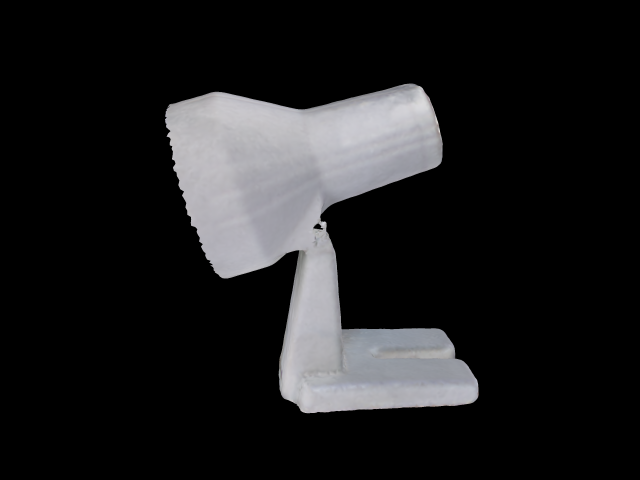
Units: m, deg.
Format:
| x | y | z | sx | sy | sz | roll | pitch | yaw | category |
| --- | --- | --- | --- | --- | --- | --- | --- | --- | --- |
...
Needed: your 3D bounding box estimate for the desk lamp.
| x | y | z | sx | sy | sz | roll | pitch | yaw | category |
| --- | --- | --- | --- | --- | --- | --- | --- | --- | --- |
| 0.004 | 0.001 | 0.400 | 0.203 | 0.214 | 0.118 | -1 | 15 | -5 | desk lamp |
